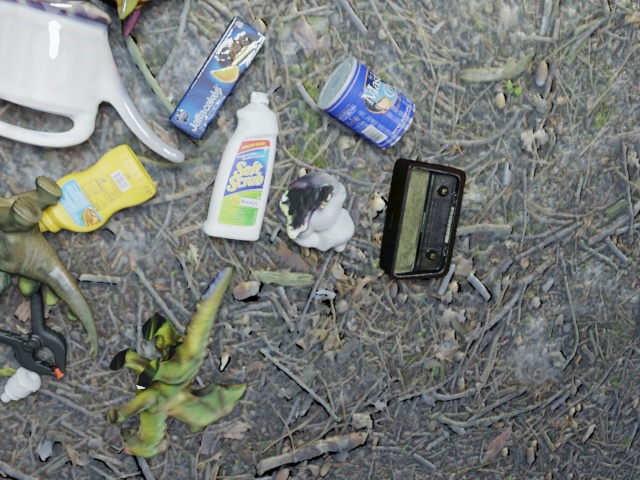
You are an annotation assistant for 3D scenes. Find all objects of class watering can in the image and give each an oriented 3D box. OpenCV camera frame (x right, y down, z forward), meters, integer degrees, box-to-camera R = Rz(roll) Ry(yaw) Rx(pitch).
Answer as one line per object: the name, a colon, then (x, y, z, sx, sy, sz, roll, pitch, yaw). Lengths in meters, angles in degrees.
watering can: (-0.358, -0.241, 0.761, 0.347, 0.105, 0.222, 11, 101, -18)

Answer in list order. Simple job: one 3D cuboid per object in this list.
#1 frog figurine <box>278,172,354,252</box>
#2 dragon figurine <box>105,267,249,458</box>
frog figurine: (0.003, -0.048, 0.948, 0.158, 0.124, 0.137, 26, 89, -58)
dragon figurine: (-0.237, 0.253, 0.960, 0.410, 0.124, 0.239, -45, 130, 1)
